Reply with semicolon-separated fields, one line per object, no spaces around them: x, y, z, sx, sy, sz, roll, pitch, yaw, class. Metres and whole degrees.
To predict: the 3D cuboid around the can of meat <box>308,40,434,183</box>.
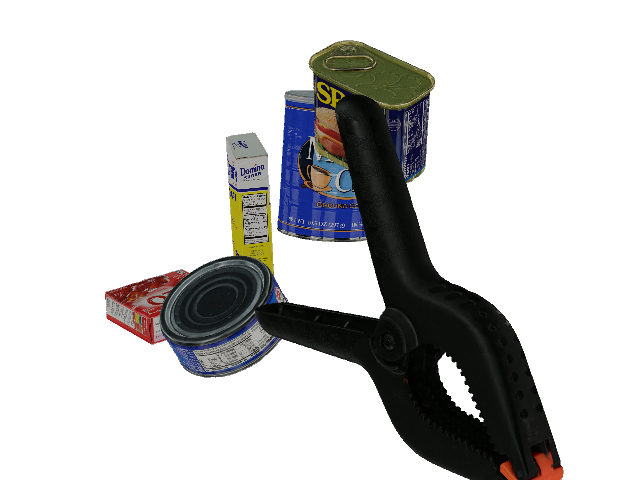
0.040;-0.101;0.857;0.102;0.084;0.057;31;50;32;can of meat

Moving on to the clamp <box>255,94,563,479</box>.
0.046;0.037;0.538;0.036;0.165;0.210;-13;42;-37;clamp

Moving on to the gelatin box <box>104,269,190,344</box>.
-0.137;0.058;0.960;0.089;0.030;0.073;-17;27;-39;gelatin box

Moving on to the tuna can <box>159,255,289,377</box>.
-0.066;0.050;0.727;0.086;0.033;0.086;-17;37;13;tuna can

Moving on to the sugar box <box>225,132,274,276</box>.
-0.089;-0.037;1.332;0.048;0.176;0.093;-9;24;-10;sugar box

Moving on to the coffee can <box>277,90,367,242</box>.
0.011;-0.077;1.080;0.103;0.140;0.103;4;12;-1;coffee can
